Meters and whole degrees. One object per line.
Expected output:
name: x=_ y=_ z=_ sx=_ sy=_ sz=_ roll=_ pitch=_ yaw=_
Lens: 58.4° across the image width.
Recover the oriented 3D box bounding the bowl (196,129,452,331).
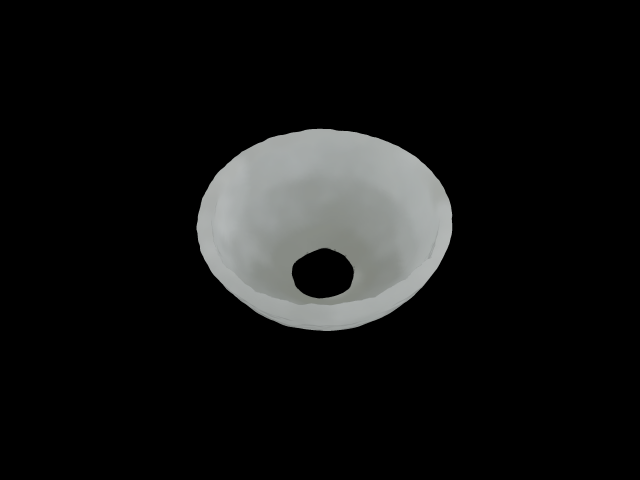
bowl: x=0.004 y=0.001 z=0.400 sx=0.167 sy=0.075 sz=0.167 roll=0 pitch=50 yaw=0
